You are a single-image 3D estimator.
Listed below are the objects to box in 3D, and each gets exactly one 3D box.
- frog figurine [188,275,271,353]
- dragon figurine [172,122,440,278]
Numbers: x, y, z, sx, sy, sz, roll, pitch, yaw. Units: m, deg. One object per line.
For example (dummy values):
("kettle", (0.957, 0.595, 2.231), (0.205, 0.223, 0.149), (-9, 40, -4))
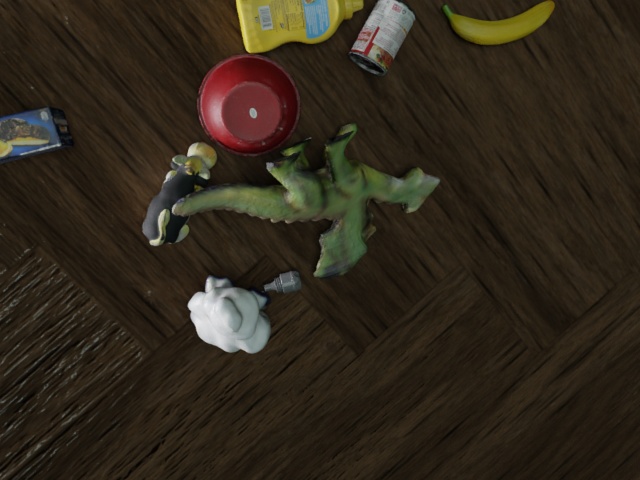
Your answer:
("frog figurine", (-0.136, 0.126, 0.794), (0.136, 0.161, 0.122), (42, 93, -15))
("dragon figurine", (0.002, -0.041, 0.819), (0.412, 0.123, 0.239), (-25, 112, -11))
